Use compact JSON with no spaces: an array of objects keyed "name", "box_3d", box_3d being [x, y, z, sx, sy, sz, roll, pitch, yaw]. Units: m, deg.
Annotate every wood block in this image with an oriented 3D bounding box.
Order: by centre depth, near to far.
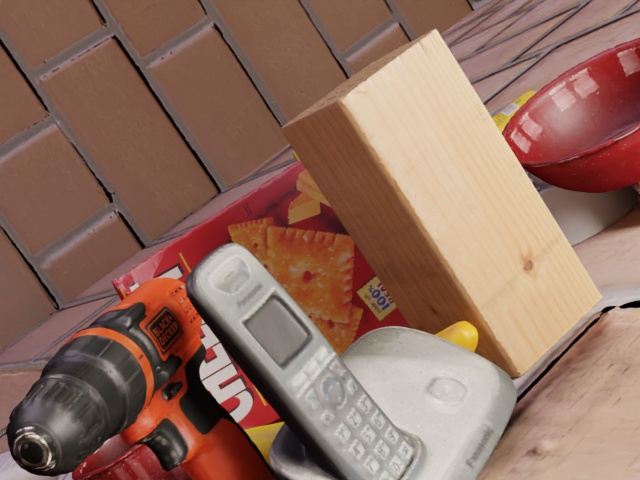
[{"name":"wood block","box_3d":[0.079,-0.018,0.696,0.090,0.206,0.090,-38,11,-25]}]

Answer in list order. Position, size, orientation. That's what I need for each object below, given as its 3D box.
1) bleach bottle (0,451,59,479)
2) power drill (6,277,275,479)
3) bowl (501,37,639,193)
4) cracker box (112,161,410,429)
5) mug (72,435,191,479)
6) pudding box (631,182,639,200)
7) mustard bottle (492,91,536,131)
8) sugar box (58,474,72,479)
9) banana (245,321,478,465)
[{"name":"bleach bottle","box_3d":[-0.270,0.230,1.049,0.251,0.068,0.102,-26,13,26]},{"name":"power drill","box_3d":[-0.069,0.121,0.555,0.057,0.187,0.184,-28,9,21]},{"name":"bowl","box_3d":[0.212,-0.083,0.768,0.162,0.055,0.162,-30,21,13]},{"name":"cracker box","box_3d":[-0.031,0.047,0.834,0.214,0.164,0.072,-32,-13,5]},{"name":"mug","box_3d":[-0.107,0.167,0.763,0.117,0.081,0.093,-29,11,25]},{"name":"pudding box","box_3d":[0.277,-0.066,0.790,0.090,0.039,0.113,-28,13,24]},{"name":"mustard bottle","box_3d":[0.172,-0.091,1.187,0.191,0.058,0.096,-33,16,4]},{"name":"sugar box","box_3d":[-0.197,0.212,0.883,0.093,0.048,0.176,-54,8,12]},{"name":"banana","box_3d":[0.019,0.112,0.688,0.198,0.069,0.037,-26,55,12]}]
